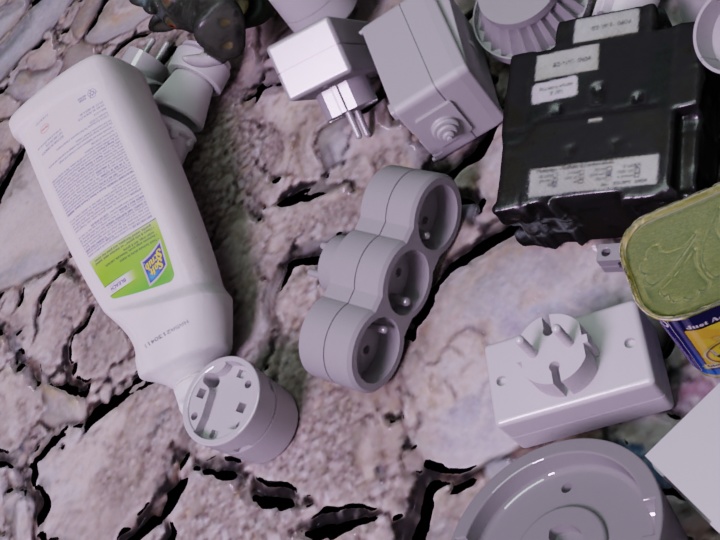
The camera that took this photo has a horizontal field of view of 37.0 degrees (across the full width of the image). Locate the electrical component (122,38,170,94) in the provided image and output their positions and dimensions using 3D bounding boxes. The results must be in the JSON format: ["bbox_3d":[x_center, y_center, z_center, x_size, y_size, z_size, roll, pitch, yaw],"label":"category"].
[{"bbox_3d":[-0.177,-0.148,0.845,0.077,0.044,0.079,22,78,39],"label":"electrical component"}]

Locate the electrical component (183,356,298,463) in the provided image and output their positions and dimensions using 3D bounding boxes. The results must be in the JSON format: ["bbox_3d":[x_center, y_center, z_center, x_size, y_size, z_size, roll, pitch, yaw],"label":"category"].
[{"bbox_3d":[-0.070,0.086,0.645,0.055,0.047,0.055,-15,58,26],"label":"electrical component"}]

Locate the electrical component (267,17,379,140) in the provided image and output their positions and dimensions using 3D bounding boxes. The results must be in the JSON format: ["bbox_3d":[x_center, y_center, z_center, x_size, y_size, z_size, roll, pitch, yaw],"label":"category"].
[{"bbox_3d":[-0.012,-0.122,0.711,0.047,0.083,0.075,-23,92,21],"label":"electrical component"}]

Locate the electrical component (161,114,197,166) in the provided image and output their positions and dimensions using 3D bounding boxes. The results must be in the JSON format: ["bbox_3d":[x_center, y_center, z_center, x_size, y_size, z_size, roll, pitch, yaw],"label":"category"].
[{"bbox_3d":[-0.152,-0.082,0.794,0.048,0.048,0.062,16,82,38],"label":"electrical component"}]

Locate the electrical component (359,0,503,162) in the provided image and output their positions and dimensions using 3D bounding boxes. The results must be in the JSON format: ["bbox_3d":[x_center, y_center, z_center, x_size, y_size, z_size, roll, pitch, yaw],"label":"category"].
[{"bbox_3d":[0.050,-0.120,0.671,0.061,0.062,0.096,-30,52,16],"label":"electrical component"}]

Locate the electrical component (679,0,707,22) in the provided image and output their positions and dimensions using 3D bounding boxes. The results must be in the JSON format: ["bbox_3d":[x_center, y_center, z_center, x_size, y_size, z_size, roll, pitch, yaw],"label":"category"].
[{"bbox_3d":[0.227,-0.179,0.603,0.099,0.064,0.099,-12,49,14],"label":"electrical component"}]

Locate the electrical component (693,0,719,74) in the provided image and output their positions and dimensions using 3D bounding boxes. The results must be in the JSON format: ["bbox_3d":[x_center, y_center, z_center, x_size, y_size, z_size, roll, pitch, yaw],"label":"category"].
[{"bbox_3d":[0.214,-0.119,0.557,0.043,0.081,0.043,3,94,50],"label":"electrical component"}]

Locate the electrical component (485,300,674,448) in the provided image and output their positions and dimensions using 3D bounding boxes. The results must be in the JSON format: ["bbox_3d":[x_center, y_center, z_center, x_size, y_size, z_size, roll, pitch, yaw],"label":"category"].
[{"bbox_3d":[0.102,0.046,0.537,0.083,0.076,0.047,-20,54,23],"label":"electrical component"}]

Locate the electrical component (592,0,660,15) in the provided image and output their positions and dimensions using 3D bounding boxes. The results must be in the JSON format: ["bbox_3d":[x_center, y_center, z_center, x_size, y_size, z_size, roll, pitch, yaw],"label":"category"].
[{"bbox_3d":[0.162,-0.166,0.640,0.040,0.040,0.046,15,79,37],"label":"electrical component"}]

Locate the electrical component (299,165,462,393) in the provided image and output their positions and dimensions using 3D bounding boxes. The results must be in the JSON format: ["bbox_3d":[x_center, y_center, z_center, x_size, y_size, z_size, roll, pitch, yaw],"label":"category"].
[{"bbox_3d":[0.000,0.000,0.644,0.074,0.052,0.138,15,73,38],"label":"electrical component"}]

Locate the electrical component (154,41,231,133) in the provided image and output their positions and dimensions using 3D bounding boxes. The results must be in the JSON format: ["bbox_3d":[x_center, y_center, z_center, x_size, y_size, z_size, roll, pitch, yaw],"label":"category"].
[{"bbox_3d":[-0.127,-0.137,0.807,0.045,0.045,0.055,14,73,37],"label":"electrical component"}]

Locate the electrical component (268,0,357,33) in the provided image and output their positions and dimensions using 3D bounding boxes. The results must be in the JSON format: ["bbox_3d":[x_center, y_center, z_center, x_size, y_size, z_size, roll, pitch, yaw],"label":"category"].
[{"bbox_3d":[-0.019,-0.234,0.753,0.052,0.073,0.138,9,58,49],"label":"electrical component"}]

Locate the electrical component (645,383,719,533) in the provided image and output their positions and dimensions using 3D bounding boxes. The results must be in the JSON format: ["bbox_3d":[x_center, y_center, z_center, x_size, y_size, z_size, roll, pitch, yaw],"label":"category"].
[{"bbox_3d":[0.209,0.105,0.444,0.089,0.062,0.150,-45,50,4],"label":"electrical component"}]

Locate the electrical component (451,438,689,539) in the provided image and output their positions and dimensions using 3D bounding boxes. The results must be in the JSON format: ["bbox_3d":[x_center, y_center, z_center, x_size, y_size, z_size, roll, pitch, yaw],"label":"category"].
[{"bbox_3d":[0.100,0.138,0.491,0.108,0.060,0.108,-29,30,19],"label":"electrical component"}]
